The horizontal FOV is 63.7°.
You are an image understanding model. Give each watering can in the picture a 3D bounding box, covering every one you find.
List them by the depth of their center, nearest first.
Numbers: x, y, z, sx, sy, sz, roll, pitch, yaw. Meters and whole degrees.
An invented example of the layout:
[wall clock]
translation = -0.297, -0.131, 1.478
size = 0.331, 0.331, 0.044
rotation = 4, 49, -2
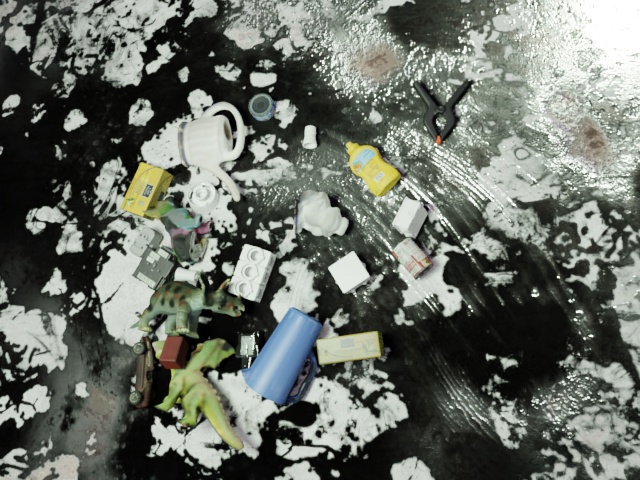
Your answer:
[watering can]
translation = -0.348, -0.280, 1.651
size = 0.224, 0.352, 0.103
rotation = -7, -17, 14

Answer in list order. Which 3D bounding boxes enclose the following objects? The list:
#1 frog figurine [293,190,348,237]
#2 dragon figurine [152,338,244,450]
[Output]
[frog figurine]
translation = 0.005, -0.076, 1.509
size = 0.159, 0.136, 0.124
rotation = 5, 16, -2
[dragon figurine]
translation = -0.329, 0.394, 1.457
size = 0.412, 0.246, 0.120
rotation = 17, -18, 25
